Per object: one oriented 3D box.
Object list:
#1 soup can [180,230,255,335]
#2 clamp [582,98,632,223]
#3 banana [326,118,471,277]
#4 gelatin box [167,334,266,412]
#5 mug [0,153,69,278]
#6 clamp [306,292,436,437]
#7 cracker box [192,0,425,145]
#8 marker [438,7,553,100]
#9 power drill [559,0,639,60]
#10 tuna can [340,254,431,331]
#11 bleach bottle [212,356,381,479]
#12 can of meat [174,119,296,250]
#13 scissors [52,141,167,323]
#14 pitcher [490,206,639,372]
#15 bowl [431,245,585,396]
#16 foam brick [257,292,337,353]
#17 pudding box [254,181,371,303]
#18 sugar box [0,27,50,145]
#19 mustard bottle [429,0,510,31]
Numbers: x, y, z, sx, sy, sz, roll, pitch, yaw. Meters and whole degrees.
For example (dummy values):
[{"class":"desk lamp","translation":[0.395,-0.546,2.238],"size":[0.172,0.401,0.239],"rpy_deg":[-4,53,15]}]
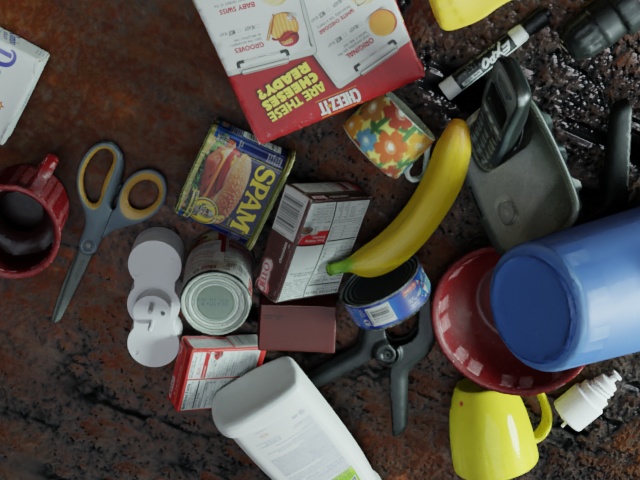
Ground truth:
[{"class":"soup can","translation":[-0.098,0.039,1.026],"size":[0.068,0.102,0.068],"rpy_deg":[-1,113,-2]},{"class":"clamp","translation":[0.308,-0.017,1.046],"size":[0.164,0.036,0.210],"rpy_deg":[23,113,-11]},{"class":"banana","translation":[0.089,-0.028,0.998],"size":[0.069,0.037,0.198],"rpy_deg":[9,126,-51]},{"class":"gelatin box","translation":[-0.105,0.134,1.086],"size":[0.089,0.030,0.073],"rpy_deg":[1,116,-33]},{"class":"mug","translation":[-0.278,-0.032,1.003],"size":[0.093,0.081,0.117],"rpy_deg":[27,110,-12]},{"class":"clamp","translation":[0.075,0.121,1.098],"size":[0.120,0.039,0.172],"rpy_deg":[34,109,-13]},{"class":"cracker box","translation":[-0.023,-0.216,0.939],"size":[0.164,0.072,0.213],"rpy_deg":[-21,112,8]},{"class":"marker","translation":[0.163,-0.174,0.988],"size":[0.121,0.020,0.020],"rpy_deg":[-37,109,13]},{"class":"power drill","translation":[0.335,-0.175,0.970],"size":[0.184,0.057,0.187],"rpy_deg":[-36,109,12]},{"class":"tuna can","translation":[0.065,0.050,1.043],"size":[0.086,0.086,0.033],"rpy_deg":[-26,113,9]},{"class":"bleach bottle","translation":[-0.008,0.235,1.115],"size":[0.102,0.068,0.250],"rpy_deg":[-30,123,4]},{"class":"can of meat","translation":[-0.082,-0.055,1.013],"size":[0.084,0.057,0.102],"rpy_deg":[24,109,-8]},{"class":"scissors","translation":[-0.207,0.000,1.054],"size":[0.096,0.016,0.202],"rpy_deg":[10,112,-5]},{"class":"pitcher","translation":[0.273,0.035,0.911],"size":[0.242,0.145,0.149],"rpy_deg":[-12,141,-33]},{"class":"bowl","translation":[0.194,0.071,1.056],"size":[0.162,0.055,0.162],"rpy_deg":[8,113,18]},{"class":"foam brick","translation":[-0.023,0.079,1.072],"size":[0.078,0.051,0.053],"rpy_deg":[3,111,-4]},{"class":"pudding box","translation":[-0.007,0.001,1.022],"size":[0.089,0.039,0.114],"rpy_deg":[-6,124,-47]},{"class":"sugar box","translation":[-0.346,-0.168,0.965],"size":[0.176,0.048,0.093],"rpy_deg":[27,109,-11]},{"class":"mustard bottle","translation":[0.182,-0.258,0.931],"size":[0.191,0.058,0.096],"rpy_deg":[-18,114,6]}]
